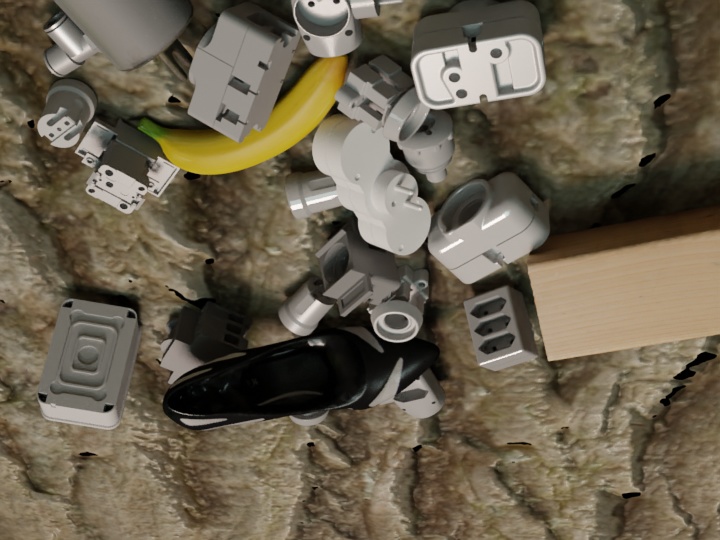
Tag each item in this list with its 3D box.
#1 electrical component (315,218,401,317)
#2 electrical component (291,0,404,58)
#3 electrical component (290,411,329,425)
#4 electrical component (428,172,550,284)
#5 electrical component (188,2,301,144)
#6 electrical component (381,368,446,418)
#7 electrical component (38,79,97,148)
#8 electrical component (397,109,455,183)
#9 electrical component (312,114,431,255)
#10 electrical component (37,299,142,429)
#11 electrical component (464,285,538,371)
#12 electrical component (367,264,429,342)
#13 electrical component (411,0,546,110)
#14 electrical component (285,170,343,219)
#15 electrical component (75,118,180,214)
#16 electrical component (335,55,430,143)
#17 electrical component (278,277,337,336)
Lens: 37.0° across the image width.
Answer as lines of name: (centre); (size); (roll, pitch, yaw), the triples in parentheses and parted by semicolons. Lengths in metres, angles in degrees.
electrical component: (0.000, 0.000, 0.963); (0.064, 0.081, 0.042); (17, 137, -35)
electrical component: (-0.008, -0.201, 0.786); (0.079, 0.044, 0.077); (-4, 134, 11)
electrical component: (-0.055, 0.127, 1.114); (0.066, 0.048, 0.055); (1, 127, 5)
electrical component: (0.107, -0.039, 0.926); (0.095, 0.053, 0.059); (-30, 124, 31)
electrical component: (-0.092, -0.153, 0.821); (0.056, 0.050, 0.089); (30, 120, 8)
electrical component: (0.036, 0.114, 1.092); (0.079, 0.043, 0.077); (-16, 130, 21)
electrical component: (-0.241, -0.128, 0.883); (0.040, 0.046, 0.040); (3, 135, 3)
electrical component: (0.057, -0.098, 0.881); (0.048, 0.048, 0.062); (-7, 140, 13)
electrical component: (0.022, -0.065, 0.886); (0.074, 0.052, 0.138); (23, 155, 45)
electrical component: (-0.264, 0.093, 1.053); (0.078, 0.113, 0.057); (10, 153, -3)
electrical component: (0.140, 0.058, 1.016); (0.047, 0.065, 0.077); (-21, 157, 25)
electrical component: (0.035, 0.033, 1.003); (0.066, 0.055, 0.048); (-27, 126, 29)
electrical component: (0.088, -0.163, 0.802); (0.095, 0.059, 0.053); (-7, 133, 13)
electrical component: (-0.037, -0.068, 0.925); (0.046, 0.040, 0.040); (-12, 132, 11)
electrical component: (-0.199, -0.086, 0.908); (0.081, 0.063, 0.042); (28, 132, -20)
electrical component: (0.021, -0.131, 0.835); (0.055, 0.066, 0.048); (38, 135, 15)
electrical component: (-0.049, 0.034, 1.026); (0.040, 0.040, 0.046); (30, 125, -21)
